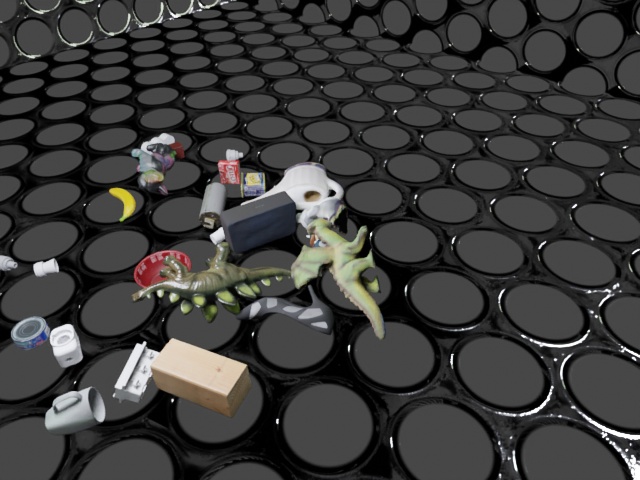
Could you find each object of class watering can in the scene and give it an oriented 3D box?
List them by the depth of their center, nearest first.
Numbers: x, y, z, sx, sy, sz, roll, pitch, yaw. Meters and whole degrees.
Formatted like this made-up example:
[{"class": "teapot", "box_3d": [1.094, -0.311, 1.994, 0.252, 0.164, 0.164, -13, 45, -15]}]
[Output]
[{"class": "watering can", "box_3d": [-0.093, -0.177, 1.779, 0.348, 0.101, 0.230, -2, 38, 0]}]

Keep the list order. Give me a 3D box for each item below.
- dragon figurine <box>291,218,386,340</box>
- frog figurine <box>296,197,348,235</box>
[{"class": "dragon figurine", "box_3d": [0.042, 0.093, 1.437, 0.242, 0.119, 0.420, -7, 53, 4]}, {"class": "frog figurine", "box_3d": [0.005, -0.083, 1.658, 0.160, 0.122, 0.137, 14, 8, 31]}]
